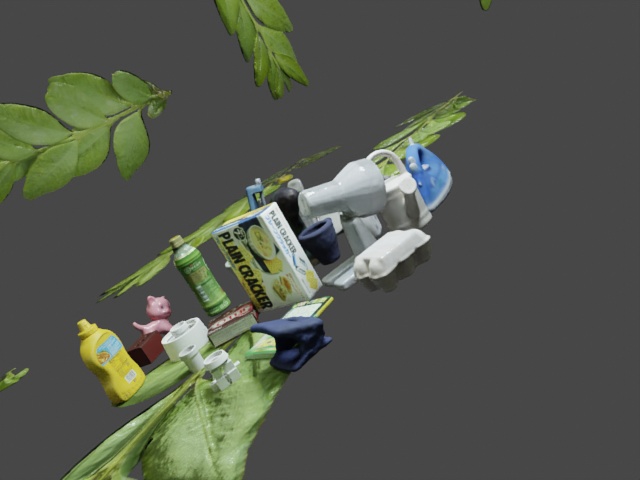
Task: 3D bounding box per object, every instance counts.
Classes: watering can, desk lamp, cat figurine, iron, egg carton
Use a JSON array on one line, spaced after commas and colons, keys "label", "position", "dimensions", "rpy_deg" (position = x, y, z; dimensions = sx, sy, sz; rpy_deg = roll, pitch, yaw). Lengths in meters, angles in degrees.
[{"label": "watering can", "position": [0.169, -0.111, 1.269], "dimensions": [0.101, 0.194, 0.172], "rpy_deg": [-38, 17, -32]}, {"label": "desk lamp", "position": [0.060, -0.038, 1.190], "dimensions": [0.203, 0.214, 0.117], "rpy_deg": [-35, 16, -22]}, {"label": "cat figurine", "position": [-0.431, 0.205, 1.496], "dimensions": [0.067, 0.118, 0.128], "rpy_deg": [-14, 21, 46]}, {"label": "iron", "position": [0.250, -0.170, 1.422], "dimensions": [0.118, 0.141, 0.258], "rpy_deg": [-25, 15, 18]}, {"label": "egg carton", "position": [0.136, 0.036, 1.080], "dimensions": [0.150, 0.069, 0.107], "rpy_deg": [-37, 16, -27]}]

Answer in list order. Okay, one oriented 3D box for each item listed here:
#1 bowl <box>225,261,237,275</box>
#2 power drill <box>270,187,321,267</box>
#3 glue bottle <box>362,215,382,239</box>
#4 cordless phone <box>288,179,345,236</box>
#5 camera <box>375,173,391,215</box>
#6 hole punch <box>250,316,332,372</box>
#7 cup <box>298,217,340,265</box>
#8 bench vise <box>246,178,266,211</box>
[{"label": "bowl", "position": [-0.176, 0.058, 1.596], "dimensions": [0.167, 0.075, 0.167], "rpy_deg": [-27, 14, 8]}, {"label": "power drill", "position": [-0.054, -0.039, 1.423], "dimensions": [0.076, 0.208, 0.229], "rpy_deg": [-33, 15, -13]}, {"label": "glue bottle", "position": [0.093, -0.084, 1.365], "dimensions": [0.037, 0.173, 0.078], "rpy_deg": [-24, 15, 20]}, {"label": "cordless phone", "position": [-0.007, -0.090, 1.555], "dimensions": [0.147, 0.185, 0.094], "rpy_deg": [-19, 18, 34]}, {"label": "camera", "position": [0.154, -0.120, 1.520], "dimensions": [0.143, 0.101, 0.136], "rpy_deg": [-33, 15, -15]}, {"label": "hole punch", "position": [-0.051, 0.159, 0.975], "dimensions": [0.101, 0.091, 0.108], "rpy_deg": [-38, 17, -29]}, {"label": "cup", "position": [0.013, 0.005, 1.374], "dimensions": [0.091, 0.095, 0.118], "rpy_deg": [-18, 18, 36]}, {"label": "bench vise", "position": [-0.187, -0.063, 1.740], "dimensions": [0.207, 0.220, 0.121], "rpy_deg": [-29, 15, 3]}]
